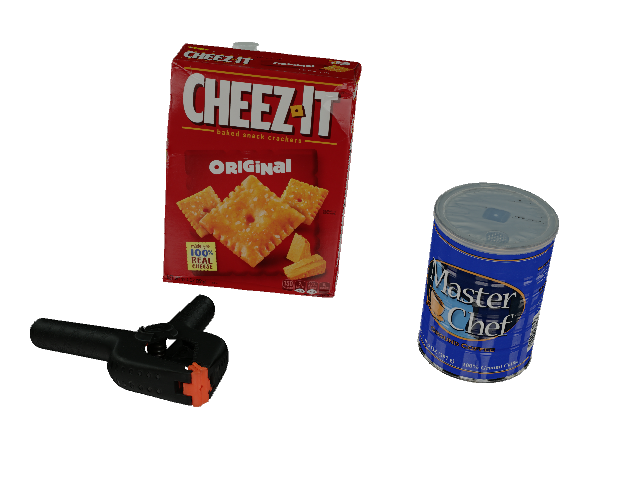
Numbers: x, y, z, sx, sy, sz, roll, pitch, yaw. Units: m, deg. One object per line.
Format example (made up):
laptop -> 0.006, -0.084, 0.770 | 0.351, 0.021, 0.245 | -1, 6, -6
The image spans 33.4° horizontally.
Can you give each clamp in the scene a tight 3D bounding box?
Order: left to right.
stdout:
clamp -> -0.125, 0.085, 0.867 | 0.164, 0.036, 0.210 | -11, 16, -32

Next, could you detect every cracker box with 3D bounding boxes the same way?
cracker box -> -0.056, -0.060, 0.973 | 0.164, 0.214, 0.072 | 6, 23, 2

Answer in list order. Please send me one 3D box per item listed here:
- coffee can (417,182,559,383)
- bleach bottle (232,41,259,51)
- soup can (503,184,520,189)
coffee can -> 0.141, 0.036, 0.914 | 0.103, 0.140, 0.103 | 2, 33, -2
bleach bottle -> -0.095, -0.098, 1.217 | 0.102, 0.251, 0.068 | -7, 22, -26
soup can -> 0.191, -0.001, 1.158 | 0.068, 0.102, 0.068 | -1, 34, 1
